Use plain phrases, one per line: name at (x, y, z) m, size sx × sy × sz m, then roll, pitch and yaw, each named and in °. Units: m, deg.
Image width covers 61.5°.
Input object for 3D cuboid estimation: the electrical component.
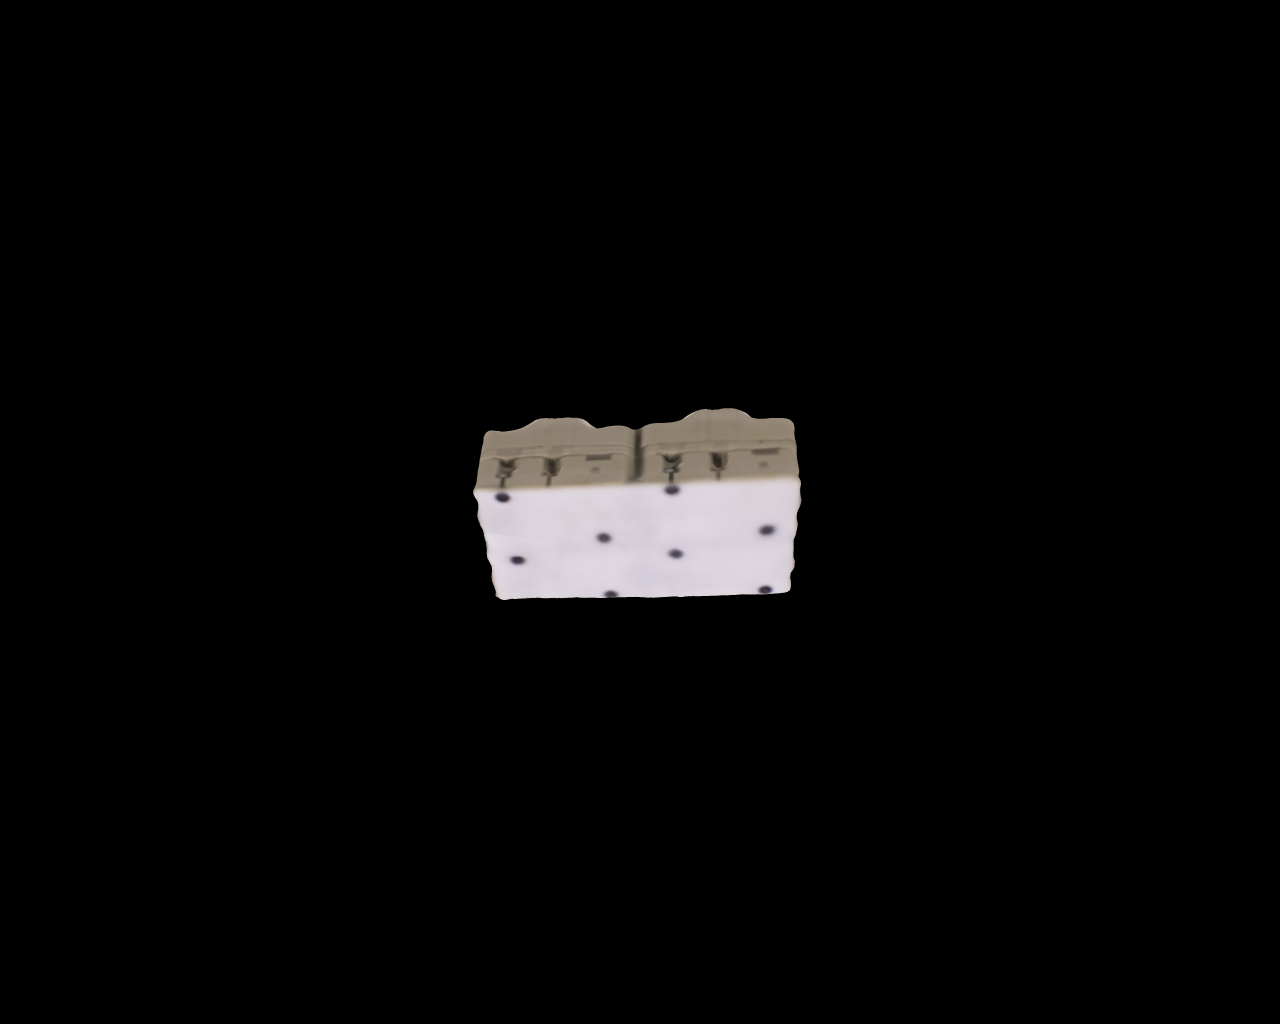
electrical component at (0.001, -0.003, 0.650) m, size 0.186 × 0.060 × 0.105 m, roll -2°, pitch -43°, yaw 2°
